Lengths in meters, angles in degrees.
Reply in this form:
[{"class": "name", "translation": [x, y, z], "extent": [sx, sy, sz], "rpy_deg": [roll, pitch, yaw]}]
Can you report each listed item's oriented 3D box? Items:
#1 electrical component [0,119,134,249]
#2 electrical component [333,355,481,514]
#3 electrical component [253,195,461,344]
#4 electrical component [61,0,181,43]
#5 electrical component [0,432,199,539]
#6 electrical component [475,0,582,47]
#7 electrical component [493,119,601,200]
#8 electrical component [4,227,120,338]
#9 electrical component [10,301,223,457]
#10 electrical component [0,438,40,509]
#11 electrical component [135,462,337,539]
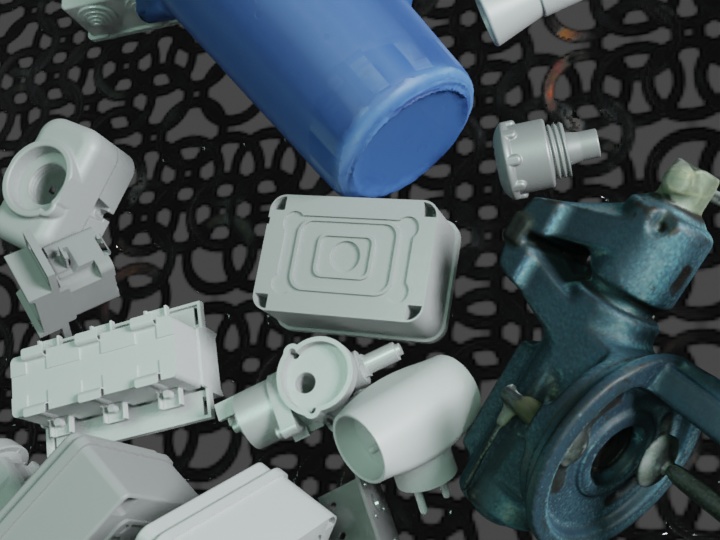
[{"class": "electrical component", "translation": [-0.211, -0.054, 0.760], "extent": [0.054, 0.059, 0.095], "rpy_deg": [22, 81, 26]}, {"class": "electrical component", "translation": [0.033, 0.100, 0.615], "extent": [0.043, 0.077, 0.079], "rpy_deg": [1, 113, 53]}, {"class": "electrical component", "translation": [0.000, 0.000, 0.663], "extent": [0.113, 0.057, 0.078], "rpy_deg": [4, 74, 22]}, {"class": "electrical component", "translation": [-0.175, -0.228, 0.810], "extent": [0.100, 0.048, 0.099], "rpy_deg": [-7, 71, 18]}, {"class": "electrical component", "translation": [-0.163, 0.159, 0.643], "extent": [0.056, 0.109, 0.108], "rpy_deg": [42, 90, 24]}, {"class": "electrical component", "translation": [0.109, -0.177, 0.690], "extent": [0.065, 0.044, 0.044], "rpy_deg": [-23, 66, 7]}, {"class": "electrical component", "translation": [0.113, -0.071, 0.651], "extent": [0.062, 0.048, 0.048], "rpy_deg": [-11, 69, 10]}, {"class": "electrical component", "translation": [-0.199, 0.006, 0.728], "extent": [0.064, 0.081, 0.042], "rpy_deg": [-27, 63, -21]}, {"class": "electrical component", "translation": [-0.159, 0.069, 0.697], "extent": [0.121, 0.063, 0.078], "rpy_deg": [-15, 68, 15]}, {"class": "electrical component", "translation": [-0.234, 0.148, 0.703], "extent": [0.078, 0.058, 0.057], "rpy_deg": [-46, 66, 2]}, {"class": "electrical component", "translation": [-0.075, 0.165, 0.597], "extent": [0.057, 0.113, 0.078], "rpy_deg": [33, 118, 23]}]
